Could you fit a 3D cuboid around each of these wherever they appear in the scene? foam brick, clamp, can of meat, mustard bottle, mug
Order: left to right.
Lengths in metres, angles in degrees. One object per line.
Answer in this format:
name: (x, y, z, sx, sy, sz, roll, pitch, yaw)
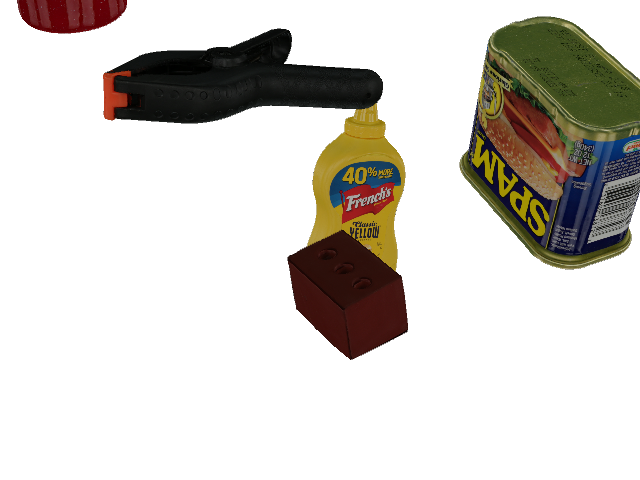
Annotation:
mug: (-0.200, -0.206, 0.789, 0.117, 0.081, 0.093, 0, 37, 1)
clamp: (-0.060, -0.105, 0.676, 0.171, 0.039, 0.120, -6, 22, -25)
foam brick: (0.019, 0.039, 0.781, 0.052, 0.051, 0.078, -26, 40, -23)
mustard bottle: (0.038, -0.048, 1.088, 0.096, 0.192, 0.058, -3, 21, -22)
can of meat: (0.118, -0.051, 0.535, 0.057, 0.084, 0.102, -16, 46, -20)
